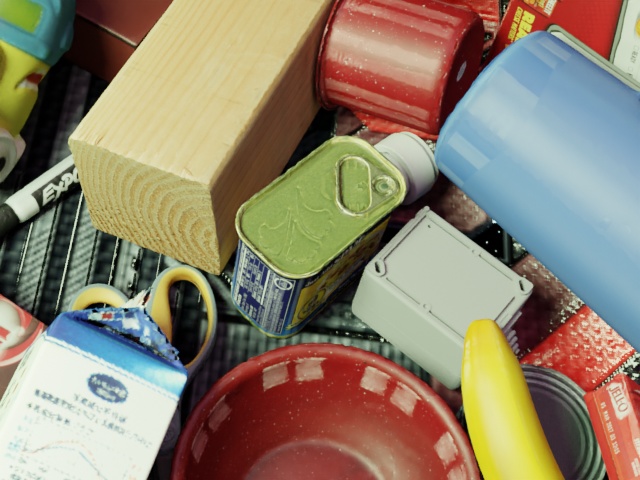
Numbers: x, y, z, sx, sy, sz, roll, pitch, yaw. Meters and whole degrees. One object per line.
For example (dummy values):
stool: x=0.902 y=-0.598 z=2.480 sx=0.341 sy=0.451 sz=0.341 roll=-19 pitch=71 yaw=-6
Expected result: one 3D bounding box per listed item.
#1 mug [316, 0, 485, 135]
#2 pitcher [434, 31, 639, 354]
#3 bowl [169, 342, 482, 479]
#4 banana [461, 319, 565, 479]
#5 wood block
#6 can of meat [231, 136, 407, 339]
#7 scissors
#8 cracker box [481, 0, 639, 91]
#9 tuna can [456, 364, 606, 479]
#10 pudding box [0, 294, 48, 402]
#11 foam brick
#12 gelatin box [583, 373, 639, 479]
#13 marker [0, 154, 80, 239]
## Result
mug: x=0.057 y=-0.114 z=0.693 sx=0.082 sy=0.117 sz=0.093 roll=21 pitch=84 yaw=18
pitcher: x=0.196 y=-0.022 z=0.632 sx=0.243 sy=0.145 sz=0.149 roll=41 pitch=65 yaw=13
bowl: x=0.001 y=0.137 z=0.558 sx=0.162 sy=0.055 sz=0.162 roll=4 pitch=58 yaw=-7
banana: x=0.123 y=0.135 z=0.553 sx=0.198 sy=0.037 sz=0.069 roll=54 pitch=43 yaw=-2
wood block: x=-0.057 y=-0.094 z=0.664 sx=0.091 sy=0.090 sz=0.206 roll=20 pitch=57 yaw=14
can of meat: x=-0.004 y=0.001 z=0.624 sx=0.057 sy=0.084 sz=0.102 roll=42 pitch=61 yaw=16
scissors: x=-0.104 y=0.100 z=0.587 sx=0.096 sy=0.016 sz=0.201 roll=9 pitch=58 yaw=-3
cracker box: x=0.222 y=-0.111 z=0.685 sx=0.214 sy=0.164 sz=0.072 roll=32 pitch=58 yaw=11
tuna can: x=0.117 y=0.116 z=0.604 sx=0.086 sy=0.034 sz=0.086 roll=4 pitch=58 yaw=-7
pudding box: x=-0.204 y=0.075 z=0.570 sx=0.090 sy=0.039 sz=0.113 roll=32 pitch=59 yaw=9
foam brick: x=-0.141 y=-0.145 z=0.710 sx=0.078 sy=0.051 sz=0.053 roll=29 pitch=57 yaw=8
gelatin box: x=0.187 y=0.123 z=0.578 sx=0.089 sy=0.030 sz=0.073 roll=37 pitch=30 yaw=-27
marker: x=-0.164 y=-0.035 z=0.657 sx=0.020 sy=0.020 sz=0.121 roll=41 pitch=61 yaw=15
